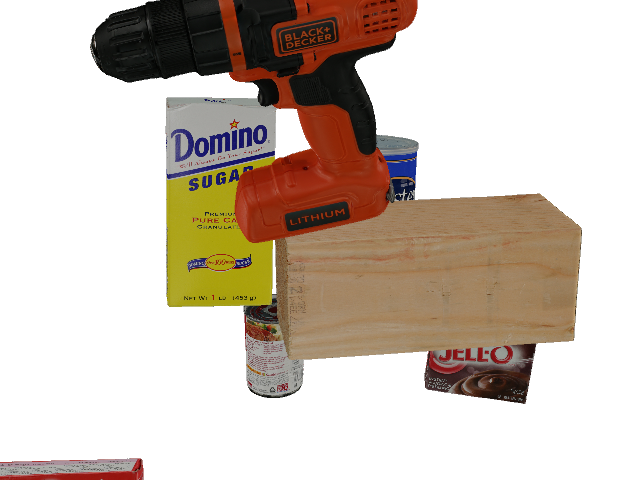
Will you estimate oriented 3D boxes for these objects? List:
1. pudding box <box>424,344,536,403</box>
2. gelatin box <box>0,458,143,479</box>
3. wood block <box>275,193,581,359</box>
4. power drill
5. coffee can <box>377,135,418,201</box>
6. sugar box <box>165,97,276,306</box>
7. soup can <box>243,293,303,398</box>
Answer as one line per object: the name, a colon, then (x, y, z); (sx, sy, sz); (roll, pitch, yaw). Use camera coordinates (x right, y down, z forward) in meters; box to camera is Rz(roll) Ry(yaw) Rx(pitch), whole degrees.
pudding box: (0.175, 0.123, 1.161); (0.113, 0.090, 0.039); (7, 23, 4)
gelatin box: (-0.137, 0.154, 0.558); (0.089, 0.073, 0.030); (-1, 4, -2)
wood block: (0.073, 0.024, 0.780); (0.206, 0.090, 0.091); (-3, 18, -7)
power drill: (-0.030, -0.080, 0.647); (0.184, 0.057, 0.187); (-11, -39, -2)
coffee can: (0.044, -0.031, 1.075); (0.103, 0.140, 0.103); (2, 13, -1)
sugar box: (-0.086, -0.033, 0.915); (0.093, 0.176, 0.048); (-1, 16, -9)
soup can: (-0.053, 0.122, 1.234); (0.068, 0.102, 0.068); (0, 25, 0)
